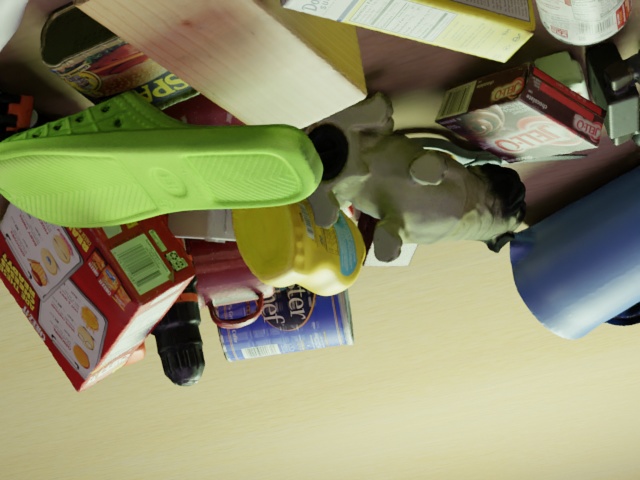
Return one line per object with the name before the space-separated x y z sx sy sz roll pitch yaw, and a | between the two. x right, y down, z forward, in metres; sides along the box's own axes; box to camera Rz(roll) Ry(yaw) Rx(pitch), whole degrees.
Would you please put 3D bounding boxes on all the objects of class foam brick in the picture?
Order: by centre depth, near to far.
foam brick | 0.071 -0.012 1.086 0.051 0.053 0.078 -2 152 -10

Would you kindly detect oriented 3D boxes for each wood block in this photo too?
wood block | -0.062 -0.159 0.720 0.090 0.091 0.205 -21 150 26

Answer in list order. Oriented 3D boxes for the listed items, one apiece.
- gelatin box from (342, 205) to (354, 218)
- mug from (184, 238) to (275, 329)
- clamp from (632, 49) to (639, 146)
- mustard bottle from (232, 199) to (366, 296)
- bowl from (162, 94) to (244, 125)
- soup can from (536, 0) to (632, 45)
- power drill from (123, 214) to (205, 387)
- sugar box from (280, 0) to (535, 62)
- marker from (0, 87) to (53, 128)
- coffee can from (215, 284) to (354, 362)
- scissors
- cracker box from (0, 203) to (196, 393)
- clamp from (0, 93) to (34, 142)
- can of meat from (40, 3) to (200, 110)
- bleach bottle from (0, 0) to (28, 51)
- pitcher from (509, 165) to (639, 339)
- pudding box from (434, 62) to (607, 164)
gelatin box | -0.018 -0.041 1.033 0.089 0.030 0.073 -14 151 11
mug | -0.090 0.034 1.072 0.081 0.117 0.093 -9 150 -7
clamp | 0.307 -0.135 0.917 0.120 0.039 0.171 -26 142 24
mustard bottle | -0.007 0.001 0.968 0.058 0.096 0.191 -25 162 22
bowl | -0.092 -0.091 0.886 0.162 0.055 0.162 -6 153 -3
soup can | 0.181 -0.190 0.743 0.068 0.068 0.102 -14 153 14
power drill | -0.174 0.070 1.065 0.057 0.184 0.188 -4 163 -32
sugar box | 0.055 -0.180 0.704 0.176 0.093 0.048 7 149 -25
marker | -0.253 -0.110 0.850 0.020 0.020 0.121 -19 151 23
coffee can | -0.039 0.074 1.174 0.140 0.103 0.103 -9 153 4
scissors | 0.149 -0.068 1.035 0.201 0.016 0.096 5 151 -20
cracker box | -0.210 0.021 0.956 0.072 0.164 0.214 -30 170 -36
clamp | -0.308 -0.078 0.861 0.210 0.036 0.164 -7 157 22
can of meat | -0.140 -0.138 0.781 0.102 0.057 0.083 -18 149 22
bleach bottle | -0.247 -0.144 0.702 0.251 0.102 0.068 -26 -167 31
pitcher | 0.329 0.000 1.090 0.148 0.145 0.243 -11 161 -47
pudding box | 0.165 -0.103 0.885 0.090 0.039 0.114 26 166 -26
